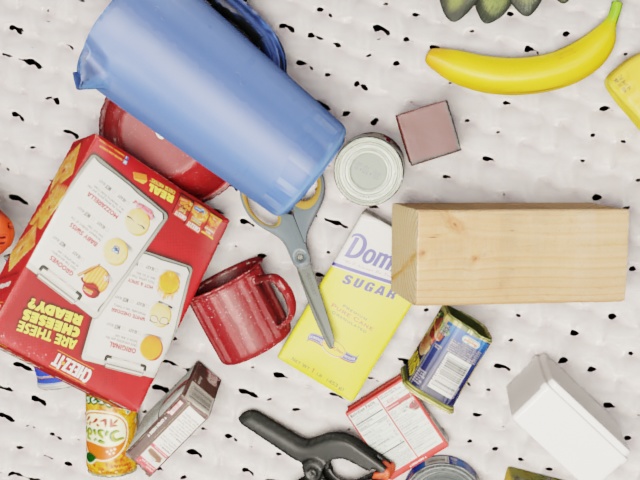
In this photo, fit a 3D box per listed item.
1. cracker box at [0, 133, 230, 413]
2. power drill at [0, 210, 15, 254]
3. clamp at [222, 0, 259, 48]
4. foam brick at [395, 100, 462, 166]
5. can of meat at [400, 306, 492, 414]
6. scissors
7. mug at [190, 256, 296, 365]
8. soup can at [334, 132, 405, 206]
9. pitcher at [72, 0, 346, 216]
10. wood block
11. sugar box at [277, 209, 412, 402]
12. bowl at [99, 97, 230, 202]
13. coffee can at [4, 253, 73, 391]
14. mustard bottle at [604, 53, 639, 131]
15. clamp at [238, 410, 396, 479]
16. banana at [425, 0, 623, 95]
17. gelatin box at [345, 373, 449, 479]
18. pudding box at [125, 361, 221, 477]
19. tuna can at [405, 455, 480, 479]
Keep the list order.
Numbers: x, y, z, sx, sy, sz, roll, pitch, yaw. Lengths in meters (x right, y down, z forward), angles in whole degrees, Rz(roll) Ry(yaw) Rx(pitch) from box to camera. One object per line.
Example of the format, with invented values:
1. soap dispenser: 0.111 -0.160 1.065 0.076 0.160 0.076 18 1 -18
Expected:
1. cracker box: -0.206 0.032 1.020 0.164 0.072 0.213 34 70 -27
2. power drill: -0.382 0.022 1.093 0.185 0.057 0.188 35 118 43
3. clamp: -0.088 -0.228 1.071 0.210 0.036 0.164 18 97 3
4. foam brick: 0.106 -0.106 1.048 0.053 0.078 0.051 -17 95 5
5. can of meat: 0.126 0.115 1.062 0.057 0.102 0.084 30 96 0
6. scissors: -0.007 0.001 1.076 0.096 0.016 0.202 -35 75 0
7. mug: -0.072 0.070 1.077 0.117 0.093 0.081 -21 101 33
8. soup can: 0.049 -0.070 1.045 0.068 0.102 0.068 1 97 4
9. pitcher: -0.093 -0.142 0.996 0.243 0.145 0.149 38 101 -6
10. wood block: 0.179 0.011 1.023 0.206 0.091 0.090 -1 97 -11
11. sugar box: 0.040 0.066 1.092 0.093 0.048 0.176 30 100 2
12. bowl: -0.153 -0.110 1.083 0.162 0.055 0.162 1 97 6
13. coffee can: -0.255 0.071 1.091 0.103 0.102 0.140 -13 96 7
14. mustard bottle: 0.376 -0.180 1.023 0.192 0.058 0.096 -41 92 9
15. clamp: -0.008 0.248 1.113 0.172 0.039 0.120 8 106 20
16. banana: 0.206 -0.177 1.053 0.198 0.037 0.069 -14 80 6
17. gelatin box: 0.080 0.193 1.112 0.073 0.030 0.089 -34 92 9
18. pudding box: -0.148 0.180 1.090 0.039 0.113 0.090 42 99 -5
19. tuna can: 0.128 0.270 1.114 0.086 0.033 0.086 1 97 5
